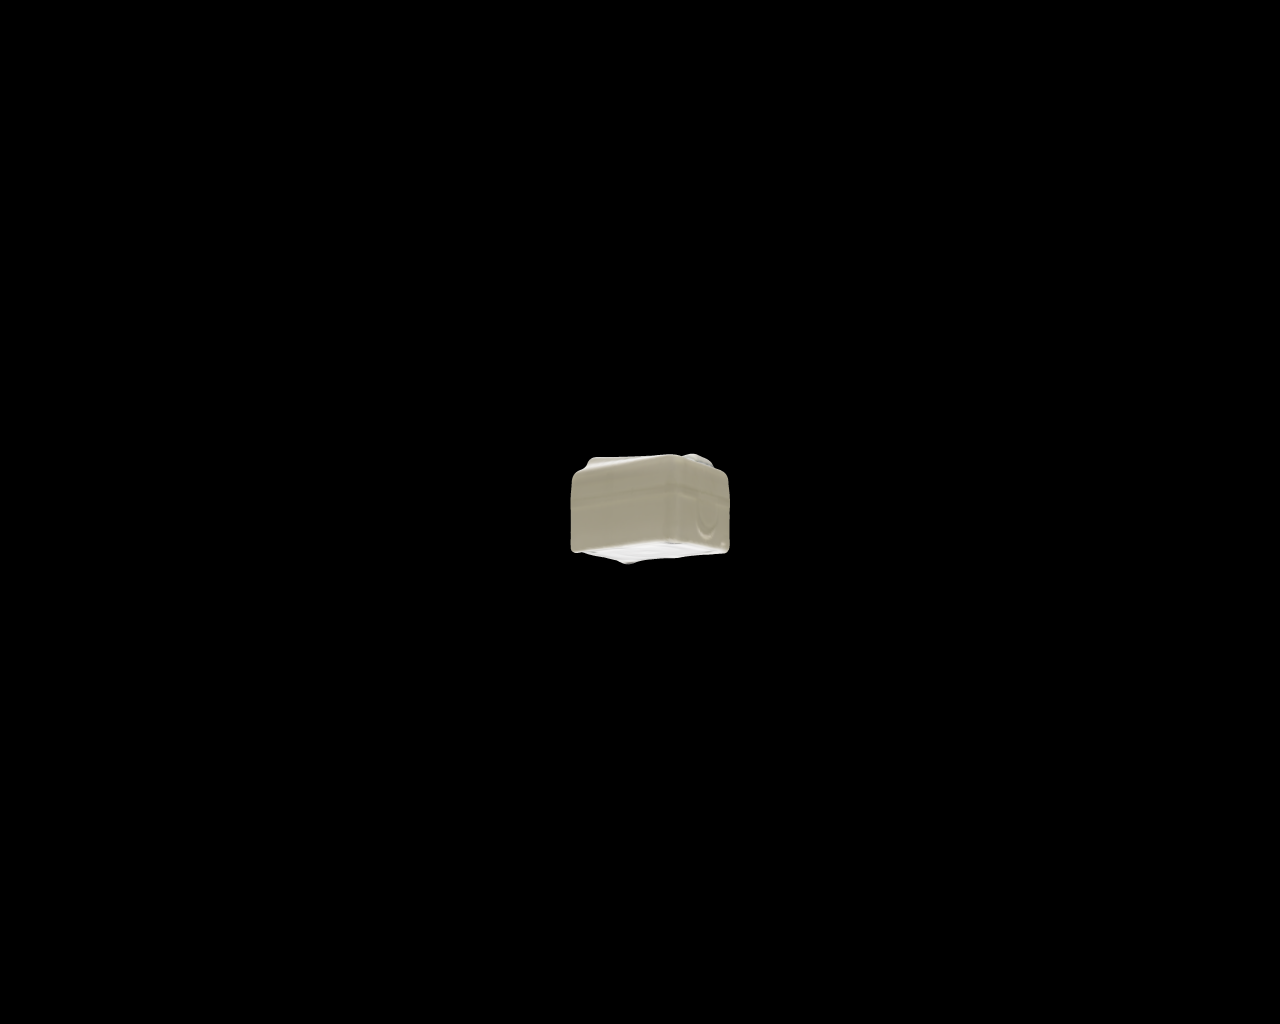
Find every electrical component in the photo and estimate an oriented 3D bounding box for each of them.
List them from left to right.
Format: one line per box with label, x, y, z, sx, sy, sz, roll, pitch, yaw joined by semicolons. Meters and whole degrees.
electrical component;0.001;-0.003;0.650;0.096;0.061;0.062;-8;-14;35
